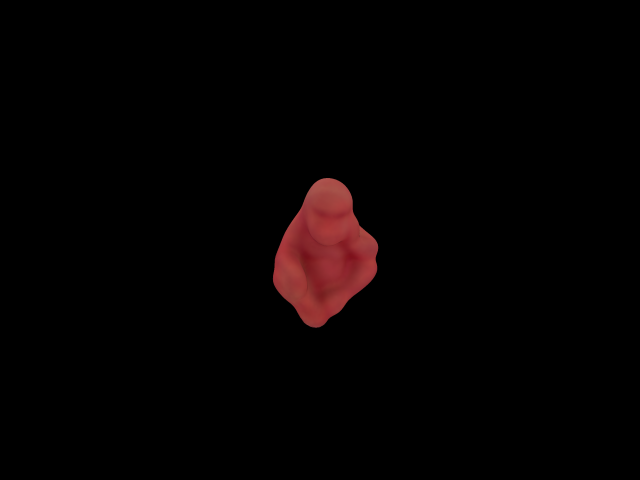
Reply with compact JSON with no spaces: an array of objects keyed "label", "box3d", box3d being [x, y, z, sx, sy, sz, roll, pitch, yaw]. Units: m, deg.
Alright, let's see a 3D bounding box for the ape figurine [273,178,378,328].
[{"label":"ape figurine","box3d":[0.004,0.001,0.400,0.078,0.092,0.076,-6,32,-9]}]
